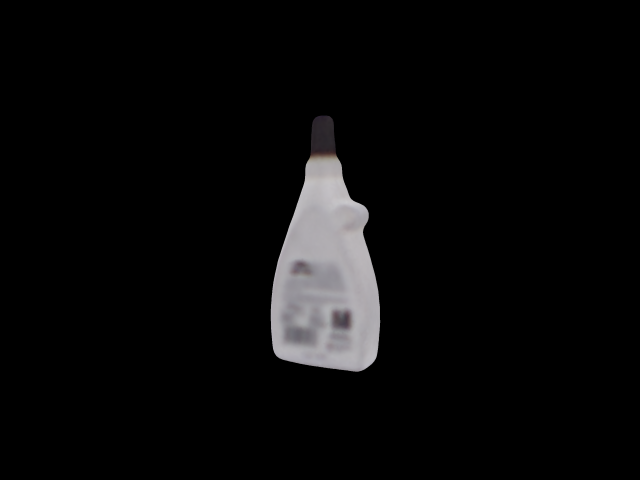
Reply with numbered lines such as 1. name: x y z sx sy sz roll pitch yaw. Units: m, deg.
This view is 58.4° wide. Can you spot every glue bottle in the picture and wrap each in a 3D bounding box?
1. glue bottle: 0.004 0.001 0.400 0.078 0.173 0.037 4 10 23
